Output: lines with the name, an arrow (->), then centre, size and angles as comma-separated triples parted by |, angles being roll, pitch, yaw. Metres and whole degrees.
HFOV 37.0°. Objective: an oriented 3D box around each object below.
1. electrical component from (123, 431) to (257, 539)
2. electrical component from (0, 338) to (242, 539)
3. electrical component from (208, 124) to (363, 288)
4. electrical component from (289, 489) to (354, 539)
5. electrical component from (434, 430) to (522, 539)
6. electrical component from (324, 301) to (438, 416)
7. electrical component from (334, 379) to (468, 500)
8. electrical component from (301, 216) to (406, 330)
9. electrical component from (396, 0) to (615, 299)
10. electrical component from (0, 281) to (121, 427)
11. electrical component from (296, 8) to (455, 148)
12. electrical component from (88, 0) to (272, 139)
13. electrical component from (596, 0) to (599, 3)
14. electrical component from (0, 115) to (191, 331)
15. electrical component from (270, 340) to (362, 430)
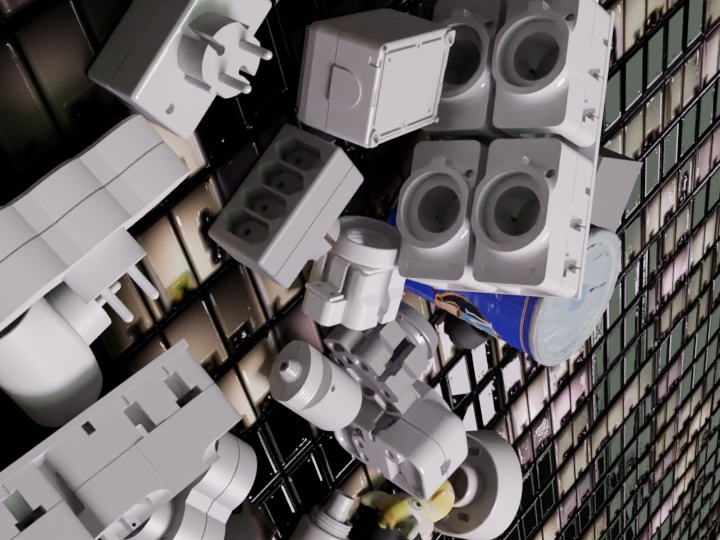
electrical component -> -0.125, 0.152, 0.652 | 0.074, 0.052, 0.138 | 41, 68, -39
electrical component -> -0.155, 0.126, 0.552 | 0.186, 0.060, 0.105 | -38, 177, -32
electrical component -> -0.036, -0.031, 0.655 | 0.083, 0.047, 0.075 | -56, 146, -9
electrical component -> -0.027, 0.203, 0.843 | 0.062, 0.043, 0.043 | -61, 147, -2
electrical component -> 0.097, 0.190, 0.956 | 0.064, 0.099, 0.099 | 17, 100, -50
electrical component -> 0.020, 0.058, 0.781 | 0.057, 0.058, 0.078 | -48, 109, -23
electrical component -> 0.032, 0.120, 0.814 | 0.059, 0.095, 0.053 | -42, 142, -27
electrical component -> 0.000, 0.000, 0.718 | 0.078, 0.058, 0.057 | -15, 128, -48
electrical component -> 0.091, -0.081, 0.685 | 0.060, 0.105, 0.186 | 17, 79, -54
electrical component -> -0.154, 0.028, 0.543 | 0.079, 0.044, 0.077 | -48, 144, -20
electrical component -> 0.010, -0.119, 0.647 | 0.096, 0.061, 0.061 | -28, 135, -51
electrical component -> -0.074, -0.107, 0.522 | 0.083, 0.076, 0.047 | -59, 147, -4
electrical component -> 0.131, -0.193, 0.758 | 0.080, 0.051, 0.080 | -33, 137, -36
electrical component -> -0.125, -0.009, 0.499 | 0.052, 0.073, 0.138 | -34, -170, 47
electrical component -> -0.035, 0.079, 0.741 | 0.043, 0.043, 0.081 | -56, 146, -8
